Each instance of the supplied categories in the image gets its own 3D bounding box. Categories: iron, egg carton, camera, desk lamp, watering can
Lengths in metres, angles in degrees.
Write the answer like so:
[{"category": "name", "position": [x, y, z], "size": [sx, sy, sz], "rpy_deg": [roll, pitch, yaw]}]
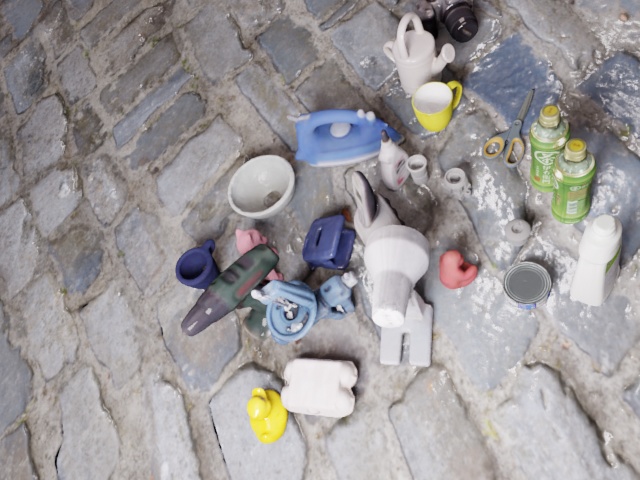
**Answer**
[{"category": "iron", "position": [0.055, -0.255, 1.311], "size": [0.257, 0.142, 0.118], "rpy_deg": [-4, 62, 19]}, {"category": "egg carton", "position": [-0.002, 0.281, 1.094], "size": [0.150, 0.070, 0.107], "rpy_deg": [-2, 63, 20]}, {"category": "camera", "position": [0.315, -0.547, 1.391], "size": [0.143, 0.101, 0.136], "rpy_deg": [-21, 58, 9]}, {"category": "desk lamp", "position": [0.146, 0.105, 1.045], "size": [0.117, 0.214, 0.203], "rpy_deg": [-3, 63, 19]}, {"category": "watering can", "position": [0.223, -0.434, 1.310], "size": [0.172, 0.194, 0.101], "rpy_deg": [0, 64, 21]}]

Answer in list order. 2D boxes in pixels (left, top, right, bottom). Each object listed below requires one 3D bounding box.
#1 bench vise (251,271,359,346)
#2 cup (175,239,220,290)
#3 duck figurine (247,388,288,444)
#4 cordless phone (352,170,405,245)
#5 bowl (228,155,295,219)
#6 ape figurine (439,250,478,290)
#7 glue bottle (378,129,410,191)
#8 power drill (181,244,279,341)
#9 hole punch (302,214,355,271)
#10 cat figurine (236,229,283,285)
[{"category": "bench vise", "position": [-0.036, 0.105, 1.110], "size": [0.207, 0.220, 0.121], "rpy_deg": [-45, 58, -6]}, {"category": "cup", "position": [-0.257, 0.063, 1.289], "size": [0.091, 0.095, 0.118], "rpy_deg": [19, 71, 28]}, {"category": "duck figurine", "position": [-0.110, 0.333, 1.097], "size": [0.077, 0.086, 0.104], "rpy_deg": [-15, 59, 13]}, {"category": "cordless phone", "position": [0.111, -0.048, 1.155], "size": [0.094, 0.185, 0.147], "rpy_deg": [-34, 57, 1]}, {"category": "bowl", "position": [-0.127, -0.113, 1.344], "size": [0.167, 0.075, 0.167], "rpy_deg": [-9, 61, 16]}, {"category": "ape figurine", "position": [0.259, 0.050, 1.104], "size": [0.076, 0.092, 0.077], "rpy_deg": [-40, 57, -3]}, {"category": "glue bottle", "position": [0.152, -0.178, 1.216], "size": [0.037, 0.173, 0.078], "rpy_deg": [23, 74, 29]}, {"category": "power drill", "position": [-0.153, 0.125, 1.149], "size": [0.075, 0.209, 0.230], "rpy_deg": [31, 77, 31]}, {"category": "hole punch", "position": [0.011, 0.004, 1.221], "size": [0.100, 0.091, 0.109], "rpy_deg": [5, 66, 23]}, {"category": "cat figurine", "position": [-0.139, 0.032, 1.247], "size": [0.067, 0.118, 0.127], "rpy_deg": [-23, 58, 8]}]
